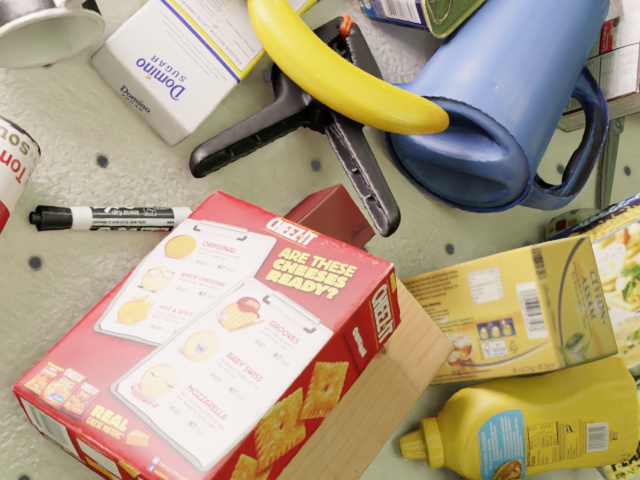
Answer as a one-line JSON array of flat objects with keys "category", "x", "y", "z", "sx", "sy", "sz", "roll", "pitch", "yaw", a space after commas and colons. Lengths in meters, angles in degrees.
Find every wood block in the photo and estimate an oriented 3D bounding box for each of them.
[{"category": "wood block", "x": -0.003, "y": 0.126, "z": 0.797, "sx": 0.091, "sy": 0.090, "sz": 0.205, "roll": 50, "pitch": 60, "yaw": -13}]

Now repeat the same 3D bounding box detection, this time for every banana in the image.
[{"category": "banana", "x": 0.012, "y": -0.136, "z": 0.817, "sx": 0.198, "sy": 0.037, "sz": 0.069, "roll": 42, "pitch": 71, "yaw": -4}]

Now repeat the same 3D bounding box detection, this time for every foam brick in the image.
[{"category": "foam brick", "x": -0.006, "y": 0.001, "z": 0.843, "sx": 0.078, "sy": 0.051, "sz": 0.053, "roll": -42, "pitch": 104, "yaw": -31}]

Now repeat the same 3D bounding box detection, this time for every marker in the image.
[{"category": "marker", "x": -0.151, "y": -0.015, "z": 0.776, "sx": 0.120, "sy": 0.020, "sz": 0.020, "roll": 0, "pitch": 80, "yaw": -31}]

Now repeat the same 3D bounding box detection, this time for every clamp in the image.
[{"category": "clamp", "x": -0.010, "y": -0.104, "z": 0.850, "sx": 0.164, "sy": 0.036, "sz": 0.210, "roll": 13, "pitch": 54, "yaw": -7}]

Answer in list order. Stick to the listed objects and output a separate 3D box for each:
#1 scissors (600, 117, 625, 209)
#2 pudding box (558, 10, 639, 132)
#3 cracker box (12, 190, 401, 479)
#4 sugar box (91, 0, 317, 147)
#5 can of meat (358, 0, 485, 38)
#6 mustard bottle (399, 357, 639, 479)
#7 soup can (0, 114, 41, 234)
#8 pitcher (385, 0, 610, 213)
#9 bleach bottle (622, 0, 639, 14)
[{"category": "scissors", "x": 0.312, "y": -0.121, "z": 1.085, "sx": 0.096, "sy": 0.016, "sz": 0.202, "roll": 5, "pitch": 78, "yaw": -31}, {"category": "pudding box", "x": 0.269, "y": -0.159, "z": 1.009, "sx": 0.039, "sy": 0.114, "sz": 0.090, "roll": 19, "pitch": 71, "yaw": -32}, {"category": "cracker box", "x": -0.070, "y": 0.079, "z": 0.723, "sx": 0.213, "sy": 0.164, "sz": 0.072, "roll": -47, "pitch": 144, "yaw": -30}, {"category": "sugar box", "x": -0.087, "y": -0.164, "z": 0.830, "sx": 0.093, "sy": 0.048, "sz": 0.176, "roll": 46, "pitch": 63, "yaw": -13}, {"category": "can of meat", "x": 0.092, "y": -0.225, "z": 0.918, "sx": 0.102, "sy": 0.084, "sz": 0.057, "roll": -45, "pitch": 134, "yaw": -24}, {"category": "mustard bottle", "x": 0.160, "y": 0.155, "z": 0.875, "sx": 0.191, "sy": 0.058, "sz": 0.096, "roll": -10, "pitch": 126, "yaw": -1}, {"category": "soup can", "x": -0.234, "y": -0.029, "z": 0.700, "sx": 0.068, "sy": 0.069, "sz": 0.102, "roll": 32, "pitch": 64, "yaw": -23}, {"category": "pitcher", "x": 0.174, "y": -0.144, "z": 0.938, "sx": 0.242, "sy": 0.145, "sz": 0.149, "roll": -56, "pitch": 132, "yaw": -30}, {"category": "bleach bottle", "x": 0.347, "y": -0.249, "z": 1.094, "sx": 0.102, "sy": 0.068, "sz": 0.251, "roll": 3, "pitch": 69, "yaw": -39}]
